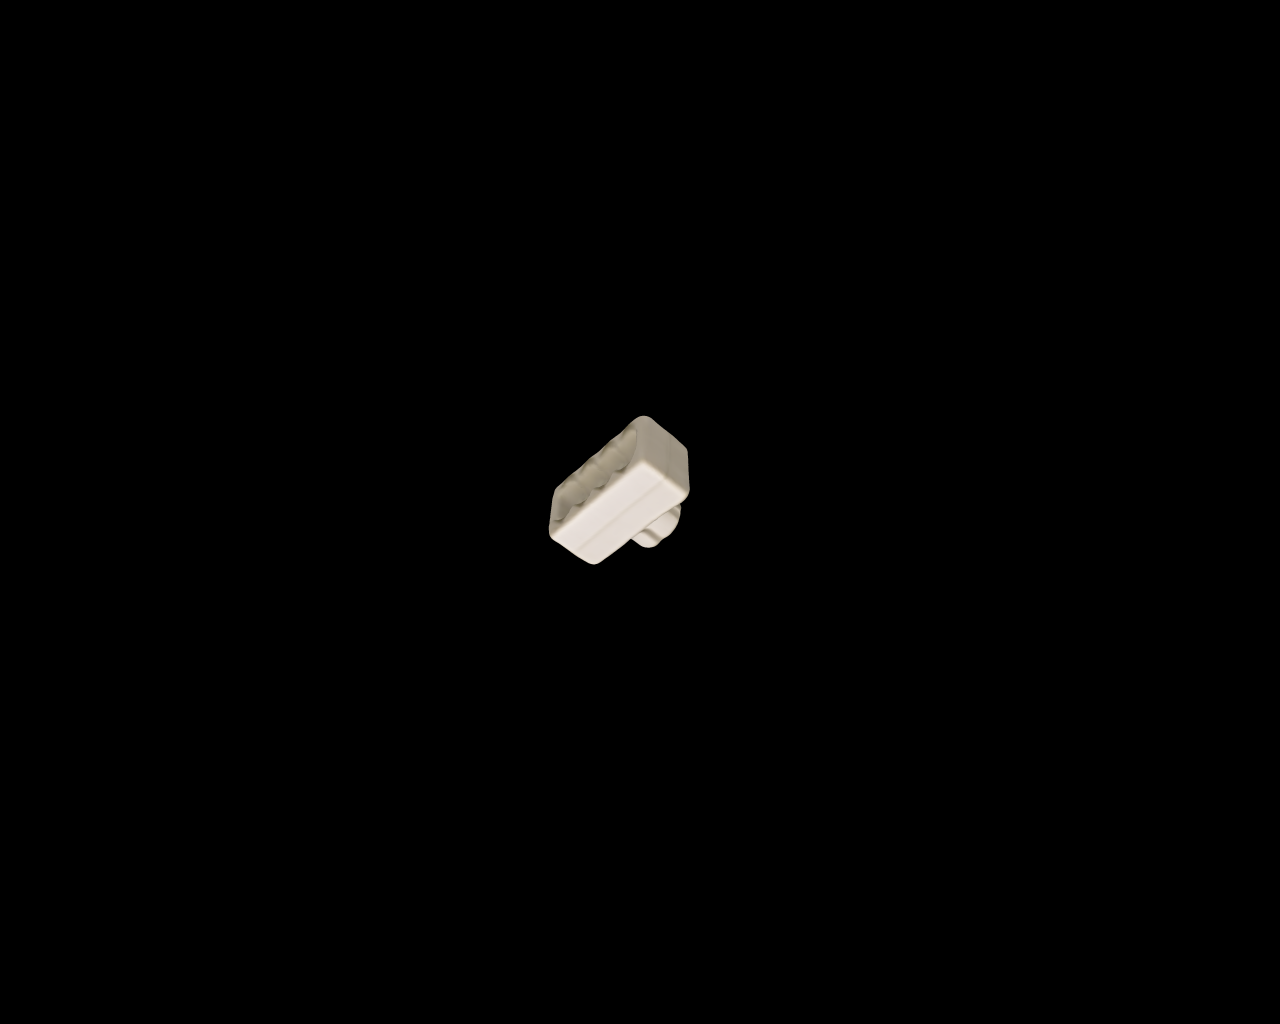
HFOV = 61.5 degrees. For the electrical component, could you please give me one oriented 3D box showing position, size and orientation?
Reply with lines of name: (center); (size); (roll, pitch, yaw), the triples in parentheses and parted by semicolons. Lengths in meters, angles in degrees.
electrical component: (0.001, -0.003, 0.650); (0.075, 0.047, 0.083); (36, -58, -27)
